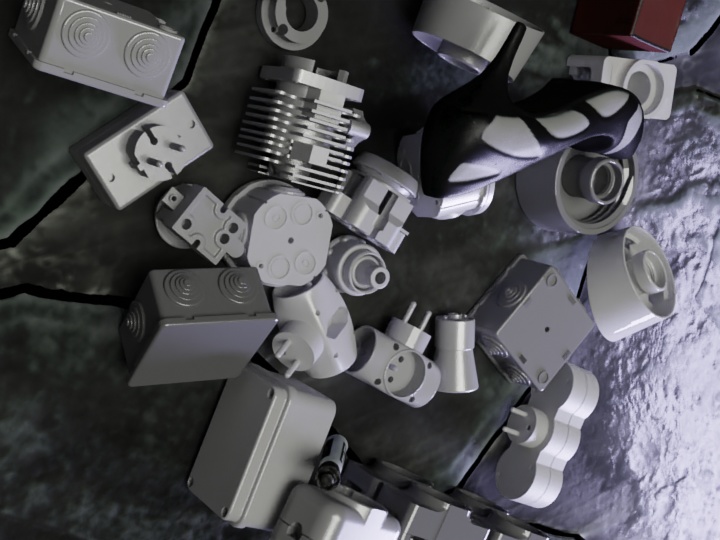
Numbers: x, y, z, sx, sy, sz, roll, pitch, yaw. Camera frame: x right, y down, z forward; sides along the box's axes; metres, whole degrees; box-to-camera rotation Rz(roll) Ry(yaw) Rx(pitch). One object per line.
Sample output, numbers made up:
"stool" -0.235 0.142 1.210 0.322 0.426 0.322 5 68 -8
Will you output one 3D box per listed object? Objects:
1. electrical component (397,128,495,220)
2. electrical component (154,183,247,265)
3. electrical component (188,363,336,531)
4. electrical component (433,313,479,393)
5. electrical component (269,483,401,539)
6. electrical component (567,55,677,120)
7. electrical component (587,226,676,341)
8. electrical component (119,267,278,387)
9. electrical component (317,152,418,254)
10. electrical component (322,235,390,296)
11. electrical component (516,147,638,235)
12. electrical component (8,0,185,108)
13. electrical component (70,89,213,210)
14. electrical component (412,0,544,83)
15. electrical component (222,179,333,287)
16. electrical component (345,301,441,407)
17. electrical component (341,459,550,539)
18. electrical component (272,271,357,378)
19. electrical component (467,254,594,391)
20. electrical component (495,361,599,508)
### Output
"electrical component" 0.069 -0.080 0.868 0.051 0.080 0.080 -14 109 -24
"electrical component" -0.119 -0.036 0.776 0.066 0.055 0.048 43 78 -32
"electrical component" -0.077 0.136 0.830 0.057 0.078 0.113 22 90 -36
"electrical component" 0.082 0.070 0.935 0.044 0.044 0.065 -3 98 -31
"electrical component" -0.016 0.197 0.812 0.095 0.054 0.059 29 85 -49
"electrical component" 0.236 -0.163 0.965 0.089 0.056 0.050 0 102 -32
"electrical component" 0.248 0.011 0.999 0.099 0.064 0.099 25 54 -40
"electrical component" -0.119 0.039 0.774 0.100 0.099 0.048 -2 58 -31
"electrical component" 0.010 -0.056 0.850 0.078 0.058 0.057 32 87 -34
"electrical component" 0.000 0.000 0.854 0.048 0.062 0.048 -8 106 -30
"electrical component" 0.200 -0.083 0.959 0.108 0.060 0.108 -8 106 -30
"electrical component" -0.169 -0.150 0.693 0.100 0.100 0.048 14 107 -33
"electrical component" -0.143 -0.082 0.738 0.083 0.076 0.047 -38 118 -19
"electrical component" 0.092 -0.191 0.847 0.099 0.099 0.064 24 95 -34
"electrical component" -0.064 -0.027 0.815 0.080 0.051 0.080 -8 106 -30
"electrical component" 0.035 0.065 0.902 0.077 0.044 0.079 31 84 -33
"electrical component" 0.077 0.225 0.929 0.186 0.105 0.060 26 87 -33
"electrical component" -0.043 0.052 0.840 0.079 0.043 0.077 -52 128 -48
"electrical component" 0.154 0.048 0.969 0.099 0.048 0.099 -48 120 -14
"electrical component" 0.161 0.147 0.995 0.074 0.052 0.138 23 89 -33
